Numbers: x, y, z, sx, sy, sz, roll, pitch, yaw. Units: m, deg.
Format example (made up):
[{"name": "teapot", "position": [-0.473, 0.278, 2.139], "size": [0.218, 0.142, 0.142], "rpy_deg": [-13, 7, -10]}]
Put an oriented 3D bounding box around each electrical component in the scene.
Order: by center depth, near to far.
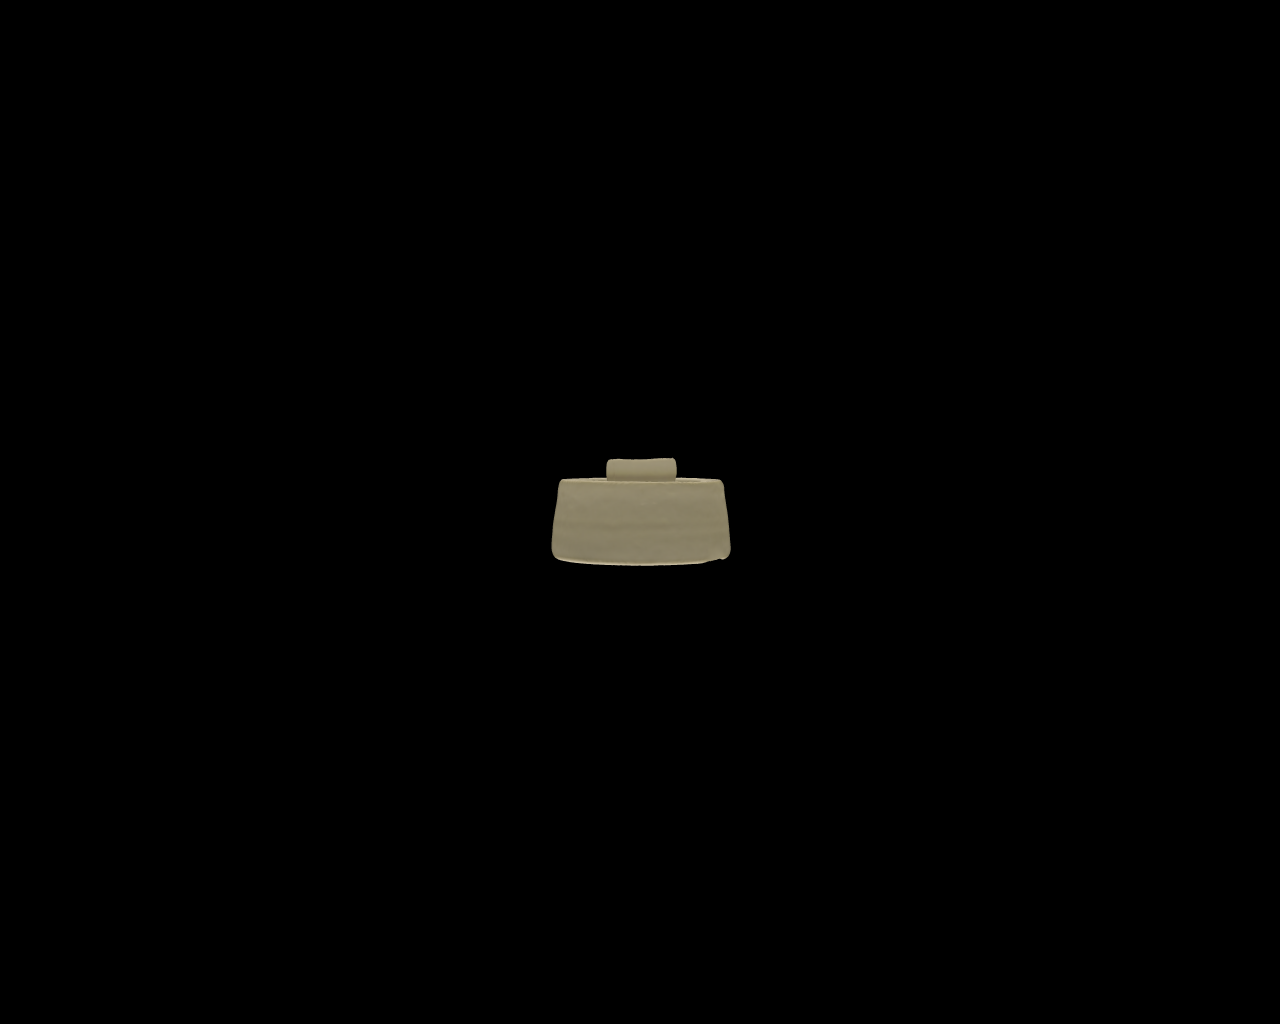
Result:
[{"name": "electrical component", "position": [0.001, -0.003, 0.650], "size": [0.108, 0.060, 0.108], "rpy_deg": [0, 3, 0]}]
